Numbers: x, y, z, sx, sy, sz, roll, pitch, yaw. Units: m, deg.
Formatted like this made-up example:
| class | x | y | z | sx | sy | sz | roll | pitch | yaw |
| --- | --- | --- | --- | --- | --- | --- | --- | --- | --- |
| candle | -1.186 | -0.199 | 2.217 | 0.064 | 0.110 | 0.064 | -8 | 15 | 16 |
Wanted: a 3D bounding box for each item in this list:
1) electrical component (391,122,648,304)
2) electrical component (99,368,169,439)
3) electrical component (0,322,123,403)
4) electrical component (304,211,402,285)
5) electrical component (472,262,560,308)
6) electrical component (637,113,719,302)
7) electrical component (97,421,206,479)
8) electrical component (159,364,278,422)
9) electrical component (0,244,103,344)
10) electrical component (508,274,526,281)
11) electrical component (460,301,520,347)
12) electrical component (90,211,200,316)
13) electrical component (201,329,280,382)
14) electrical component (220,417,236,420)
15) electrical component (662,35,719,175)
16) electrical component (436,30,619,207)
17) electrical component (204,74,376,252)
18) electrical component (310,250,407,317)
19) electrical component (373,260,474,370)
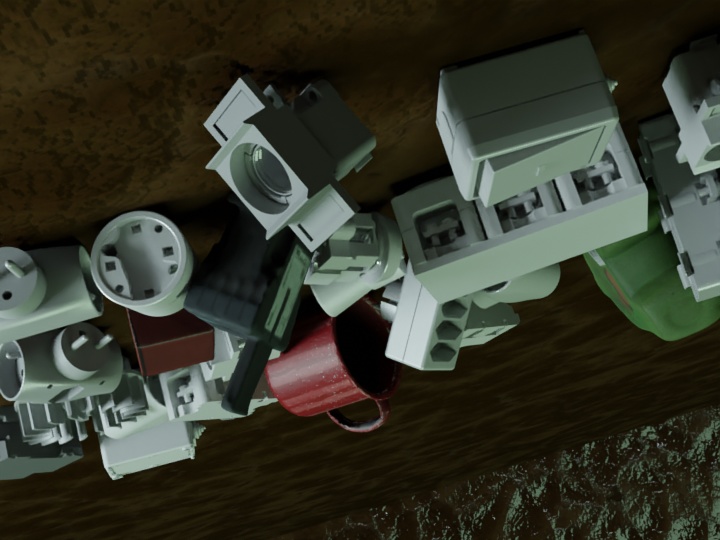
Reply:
| class | x | y | z | sx | sy | sz | roll | pitch | yaw |
| --- | --- | --- | --- | --- | --- | --- | --- | --- | --- |
| electrical component | 0.105 | -0.039 | 0.702 | 0.150 | 0.061 | 0.089 | -20 | 162 | 9 |
| electrical component | -0.175 | 0.111 | 0.928 | 0.077 | 0.044 | 0.079 | -30 | 159 | 35 |
| electrical component | -0.201 | 0.061 | 0.752 | 0.077 | 0.043 | 0.079 | 1 | 155 | -45 |
| electrical component | -0.006 | -0.015 | 0.701 | 0.055 | 0.048 | 0.066 | 2 | 156 | -29 |
| electrical component | 0.112 | 0.006 | 0.878 | 0.079 | 0.044 | 0.077 | -28 | 160 | 32 |
| electrical component | 0.227 | -0.046 | 0.698 | 0.063 | 0.121 | 0.079 | -18 | 163 | 11 |
| electrical component | -0.193 | 0.149 | 0.999 | 0.096 | 0.061 | 0.061 | -13 | 163 | -12 |
| electrical component | -0.118 | 0.090 | 0.899 | 0.050 | 0.055 | 0.089 | -29 | 159 | 33 |
| electrical component | -0.194 | 0.011 | 0.606 | 0.077 | 0.043 | 0.079 | -16 | 162 | -3 |
| electrical component | 0.121 | -0.027 | 0.785 | 0.079 | 0.044 | 0.077 | -20 | 163 | 10 |
| electrical component | 0.084 | 0.038 | 0.938 | 0.089 | 0.050 | 0.056 | -3 | 158 | -39 |
| electrical component | -0.121 | -0.002 | 0.620 | 0.055 | 0.055 | 0.047 | -17 | 167 | 1 |
| electrical component | -0.093 | 0.053 | 0.832 | 0.064 | 0.042 | 0.081 | -13 | 163 | -18 |
| electrical component | -0.108 | 0.106 | 0.977 | 0.055 | 0.048 | 0.066 | -24 | 163 | -3 |
| electrical component | 0.244 | -0.108 | 0.621 | 0.121 | 0.063 | 0.078 | -17 | 163 | 0 |
| electrical component | 0.095 | -0.079 | 0.573 | 0.096 | 0.061 | 0.061 | -16 | 163 | -3 |
| electrical component | -0.030 | -0.055 | 0.511 | 0.064 | 0.081 | 0.042 | -40 | -179 | -40 |
| electrical component | 0.000 | 0.000 | 0.762 | 0.065 | 0.044 | 0.044 | -26 | 161 | 13 |
| electrical component | 0.042 | 0.028 | 0.848 | 0.076 | 0.083 | 0.047 | 18 | -173 | 37 |
